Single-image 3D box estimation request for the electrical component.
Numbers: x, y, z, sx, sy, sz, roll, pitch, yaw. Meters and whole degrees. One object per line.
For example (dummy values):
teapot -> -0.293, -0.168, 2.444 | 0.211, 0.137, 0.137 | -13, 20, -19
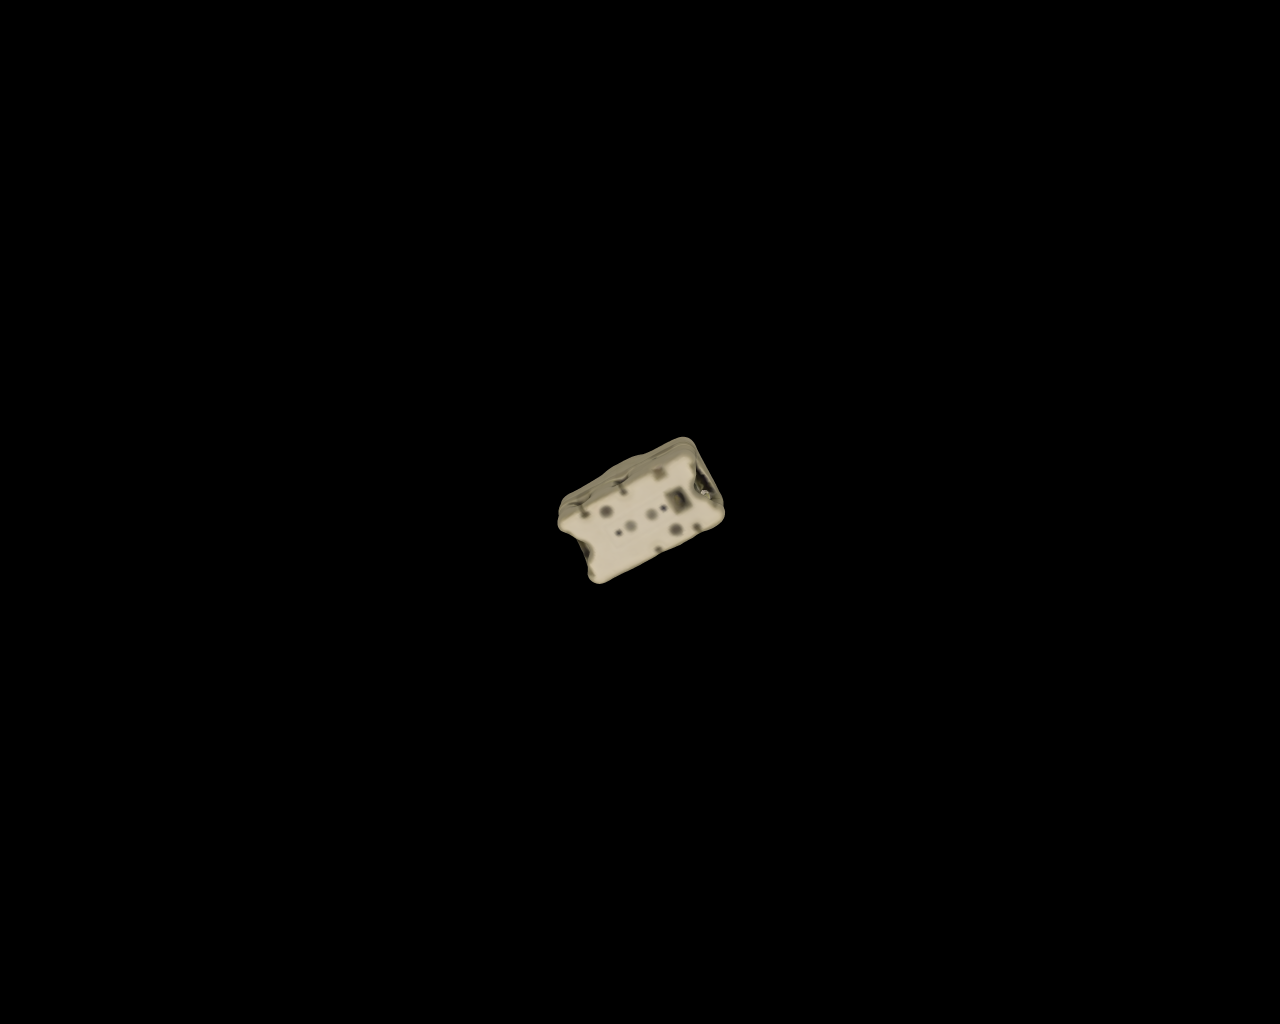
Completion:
electrical component -> 0.001, -0.003, 0.650 | 0.089, 0.050, 0.056 | -27, 14, 7
